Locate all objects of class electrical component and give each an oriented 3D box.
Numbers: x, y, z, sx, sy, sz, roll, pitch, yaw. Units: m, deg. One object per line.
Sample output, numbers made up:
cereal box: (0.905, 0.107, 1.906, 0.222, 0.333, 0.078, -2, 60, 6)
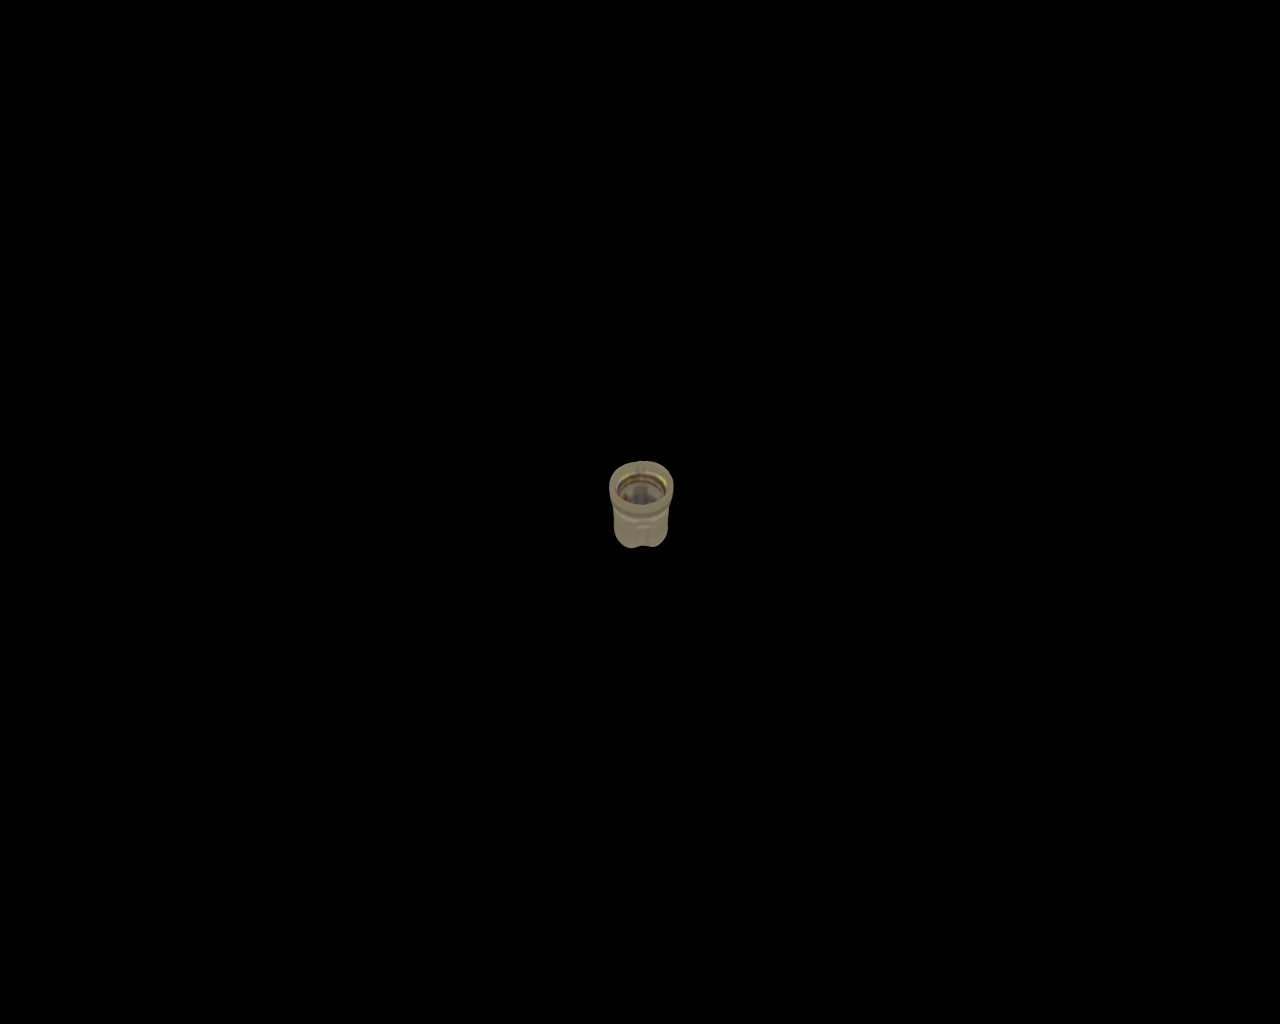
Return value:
electrical component: (0.001, -0.003, 0.650, 0.040, 0.040, 0.046, 0, -44, 0)
